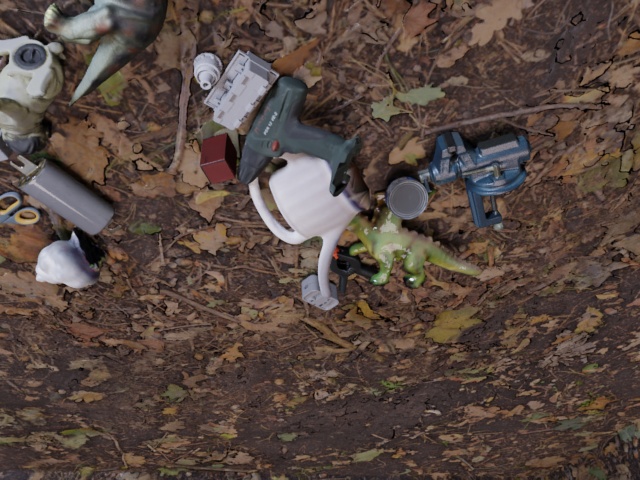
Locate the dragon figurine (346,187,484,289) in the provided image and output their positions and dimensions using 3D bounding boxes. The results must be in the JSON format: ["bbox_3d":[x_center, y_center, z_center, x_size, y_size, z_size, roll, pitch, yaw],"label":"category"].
[{"bbox_3d":[0.199,-0.019,1.156,0.410,0.125,0.237,2,128,-8],"label":"dragon figurine"}]

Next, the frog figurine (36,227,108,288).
[{"bbox_3d":[-0.572,0.063,1.145,0.159,0.125,0.135,-28,153,7],"label":"frog figurine"}]

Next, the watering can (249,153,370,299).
[{"bbox_3d":[0.003,-0.053,1.045,0.222,0.106,0.344,-27,107,19],"label":"watering can"}]
